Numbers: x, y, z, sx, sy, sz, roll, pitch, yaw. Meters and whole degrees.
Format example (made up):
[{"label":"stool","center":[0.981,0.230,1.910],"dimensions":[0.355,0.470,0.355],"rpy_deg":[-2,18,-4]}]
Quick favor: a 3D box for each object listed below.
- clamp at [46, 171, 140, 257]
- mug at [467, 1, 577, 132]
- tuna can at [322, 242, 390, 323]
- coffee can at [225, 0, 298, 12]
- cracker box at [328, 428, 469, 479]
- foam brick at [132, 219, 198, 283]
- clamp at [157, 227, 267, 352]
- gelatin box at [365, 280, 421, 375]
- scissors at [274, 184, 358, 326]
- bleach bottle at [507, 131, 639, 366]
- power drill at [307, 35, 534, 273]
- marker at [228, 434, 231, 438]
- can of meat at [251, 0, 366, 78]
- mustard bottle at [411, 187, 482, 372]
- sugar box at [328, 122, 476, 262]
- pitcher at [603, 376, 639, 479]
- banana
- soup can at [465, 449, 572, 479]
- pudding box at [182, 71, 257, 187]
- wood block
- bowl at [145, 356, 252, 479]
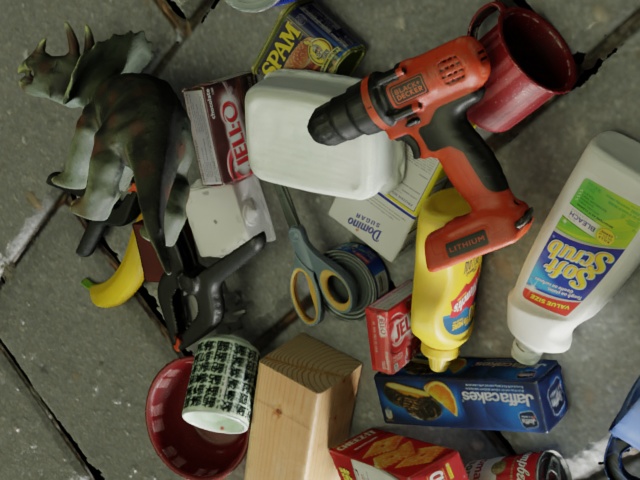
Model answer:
[{"label":"clamp","center":[-0.290,-0.058,1.390],"dimensions":[0.172,0.039,0.120],"rpy_deg":[-29,96,37]},{"label":"mug","center":[0.168,-0.162,0.977],"dimensions":[0.082,0.093,0.117],"rpy_deg":[-39,65,45]},{"label":"tuna can","center":[0.035,0.047,1.192],"dimensions":[0.086,0.033,0.086],"rpy_deg":[15,117,32]},{"label":"coffee can","center":[-0.030,-0.283,1.034],"dimensions":[0.103,0.140,0.103],"rpy_deg":[15,117,32]},{"label":"cracker box","center":[0.105,0.301,1.168],"dimensions":[0.164,0.072,0.214],"rpy_deg":[68,160,-5]},{"label":"foam brick","center":[-0.192,0.009,1.335],"dimensions":[0.051,0.052,0.078],"rpy_deg":[2,111,36]},{"label":"clamp","center":[-0.155,0.037,1.266],"dimensions":[0.165,0.036,0.210],"rpy_deg":[34,124,20]},{"label":"gelatin box","center":[0.086,0.092,1.136],"dimensions":[0.030,0.089,0.073],"rpy_deg":[7,113,35]},{"label":"scissors","center":[-0.008,0.001,1.171],"dimensions":[0.096,0.016,0.202],"rpy_deg":[5,111,34]},{"label":"bleach bottle","center":[0.248,0.026,1.007],"dimensions":[0.103,0.067,0.251],"rpy_deg":[35,128,20]},{"label":"power drill","center":[0.094,-0.069,0.960],"dimensions":[0.185,0.057,0.187],"rpy_deg":[-21,100,33]},{"label":"marker","center":[-0.156,0.228,1.420],"dimensions":[0.121,0.020,0.020],"rpy_deg":[32,125,22]},{"label":"can of meat","center":[-0.011,-0.189,1.115],"dimensions":[0.084,0.057,0.102],"rpy_deg":[43,129,11]},{"label":"mustard bottle","center":[0.128,0.048,1.082],"dimensions":[0.058,0.096,0.192],"rpy_deg":[17,118,28]},{"label":"sugar box","center":[0.083,-0.072,1.101],"dimensions":[0.093,0.048,0.176],"rpy_deg":[39,131,17]},{"label":"pitcher","center":[0.381,0.195,0.934],"dimensions":[0.243,0.144,0.149],"rpy_deg":[38,148,15]},{"label":"banana","center":[-0.261,0.039,1.408],"dimensions":[0.069,0.037,0.198],"rpy_deg":[54,130,5]},{"label":"soup can","center":[0.207,0.262,1.131],"dimensions":[0.102,0.068,0.068],"rpy_deg":[-19,97,40]},{"label":"pudding box","center":[-0.101,-0.124,1.186],"dimensions":[0.039,0.089,0.113],"rpy_deg":[-3,107,38]},{"label":"wood block","center":[-0.024,0.231,1.277],"dimensions":[0.091,0.090,0.206],"rpy_deg":[25,122,28]},{"label":"bowl","center":[-0.144,0.225,1.370],"dimensions":[0.162,0.055,0.162],"rpy_deg":[1,93,27]}]
